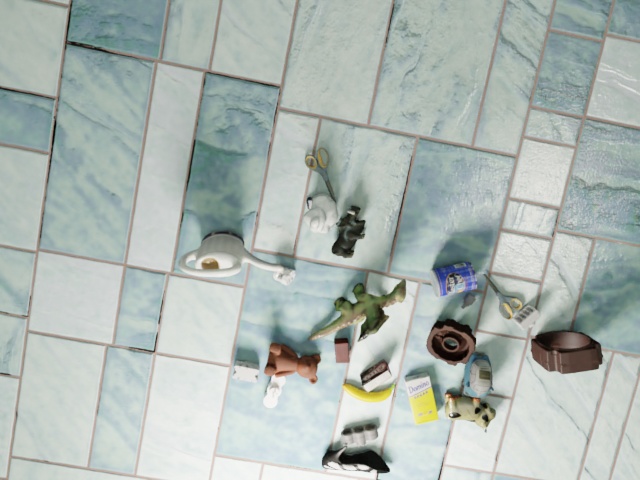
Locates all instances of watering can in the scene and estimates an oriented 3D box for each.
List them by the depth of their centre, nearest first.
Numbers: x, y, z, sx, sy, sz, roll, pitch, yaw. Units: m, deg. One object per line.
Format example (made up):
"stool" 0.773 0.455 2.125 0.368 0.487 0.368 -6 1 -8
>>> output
"watering can" -0.296 0.058 1.744 0.348 0.229 0.102 -1 118 -3

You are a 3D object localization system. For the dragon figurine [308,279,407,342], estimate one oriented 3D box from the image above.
"dragon figurine" 0.136 0.269 1.777 0.410 0.245 0.121 -40 103 2

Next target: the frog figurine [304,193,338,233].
"frog figurine" 0.005 -0.089 1.762 0.123 0.161 0.136 3 99 -3
